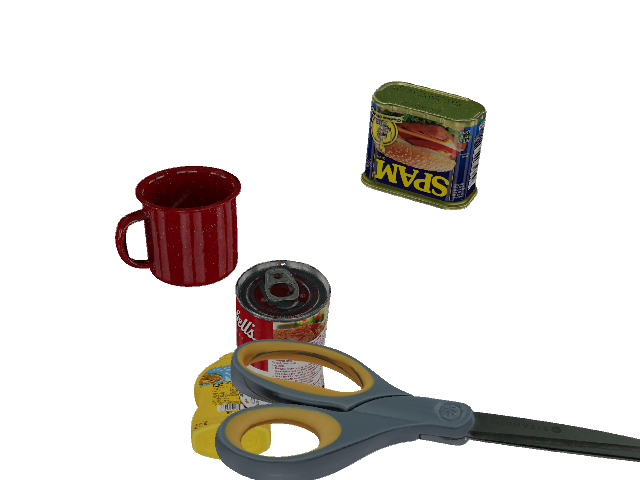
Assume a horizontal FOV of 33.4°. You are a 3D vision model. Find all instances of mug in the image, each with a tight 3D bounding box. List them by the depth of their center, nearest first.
[{"bbox_3d":[-0.126,-0.008,0.950,0.117,0.081,0.093,-17,32,-28],"label":"mug"}]

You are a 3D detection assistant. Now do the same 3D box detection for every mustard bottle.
[{"bbox_3d":[-0.113,0.199,1.357,0.096,0.058,0.191,-3,26,-3],"label":"mustard bottle"}]

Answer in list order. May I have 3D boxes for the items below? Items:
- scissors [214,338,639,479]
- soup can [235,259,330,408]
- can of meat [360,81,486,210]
[{"bbox_3d":[0.042,0.088,0.461,0.202,0.016,0.096,15,34,23],"label":"scissors"},{"bbox_3d":[-0.028,0.074,0.784,0.068,0.102,0.068,1,36,-1],"label":"soup can"},{"bbox_3d":[0.090,-0.084,0.927,0.102,0.084,0.057,18,34,21],"label":"can of meat"}]
